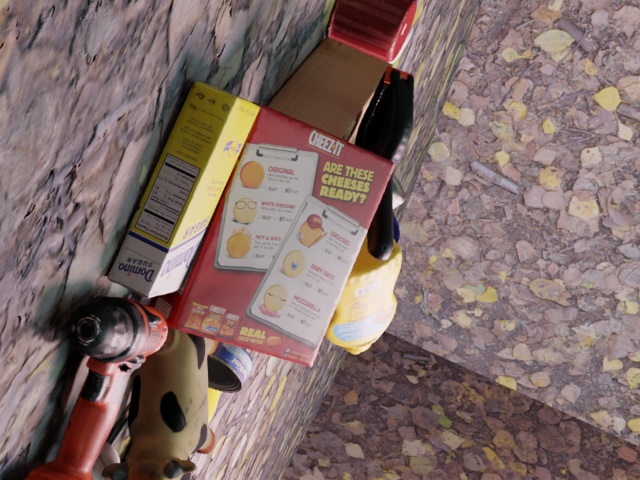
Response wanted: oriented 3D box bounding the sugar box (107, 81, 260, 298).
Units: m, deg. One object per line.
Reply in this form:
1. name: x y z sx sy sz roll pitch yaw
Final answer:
1. sugar box: -0.110 -0.041 0.884 0.093 0.048 0.176 -16 128 -81

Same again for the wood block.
1. wood block: 0.000 -0.133 1.192 0.205 0.091 0.090 -58 168 -50

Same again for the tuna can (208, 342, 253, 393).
1. tuna can: -0.120 0.136 1.206 0.086 0.086 0.033 101 13 -58

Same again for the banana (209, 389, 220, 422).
1. banana: -0.156 0.200 1.358 0.069 0.037 0.198 -44 162 -25

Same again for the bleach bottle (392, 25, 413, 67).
1. bleach bottle: 0.053 -0.192 1.490 0.102 0.068 0.251 -58 171 -47

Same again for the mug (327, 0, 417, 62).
1. mug: 0.066 -0.264 1.274 0.117 0.081 0.093 -43 156 -71

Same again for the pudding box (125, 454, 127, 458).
1. pudding box: -0.184 0.231 1.233 0.113 0.039 0.090 84 30 -78

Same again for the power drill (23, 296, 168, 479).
1. power drill: -0.186 0.134 0.850 0.184 0.057 0.187 42 72 -82

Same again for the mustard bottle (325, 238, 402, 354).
1. mustard bottle: 0.044 0.075 1.256 0.096 0.058 0.192 -20 143 -16

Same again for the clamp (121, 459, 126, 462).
1. clamp: -0.182 0.229 1.097 0.171 0.039 0.120 81 30 -47

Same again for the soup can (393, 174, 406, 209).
1. soup can: 0.038 -0.045 1.214 0.102 0.068 0.068 -34 180 15

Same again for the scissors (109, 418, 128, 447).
1. scissors: -0.220 0.218 1.031 0.096 0.016 0.201 99 14 -57

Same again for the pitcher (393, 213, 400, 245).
1. pitcher: -0.009 0.002 1.317 0.242 0.149 0.145 -55 154 -29

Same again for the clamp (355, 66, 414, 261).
1. clamp: 0.052 -0.077 1.124 0.165 0.036 0.210 -8 -113 66

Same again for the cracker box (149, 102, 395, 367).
1. cracker box: -0.046 -0.005 0.998 0.072 0.164 0.214 25 -86 54
